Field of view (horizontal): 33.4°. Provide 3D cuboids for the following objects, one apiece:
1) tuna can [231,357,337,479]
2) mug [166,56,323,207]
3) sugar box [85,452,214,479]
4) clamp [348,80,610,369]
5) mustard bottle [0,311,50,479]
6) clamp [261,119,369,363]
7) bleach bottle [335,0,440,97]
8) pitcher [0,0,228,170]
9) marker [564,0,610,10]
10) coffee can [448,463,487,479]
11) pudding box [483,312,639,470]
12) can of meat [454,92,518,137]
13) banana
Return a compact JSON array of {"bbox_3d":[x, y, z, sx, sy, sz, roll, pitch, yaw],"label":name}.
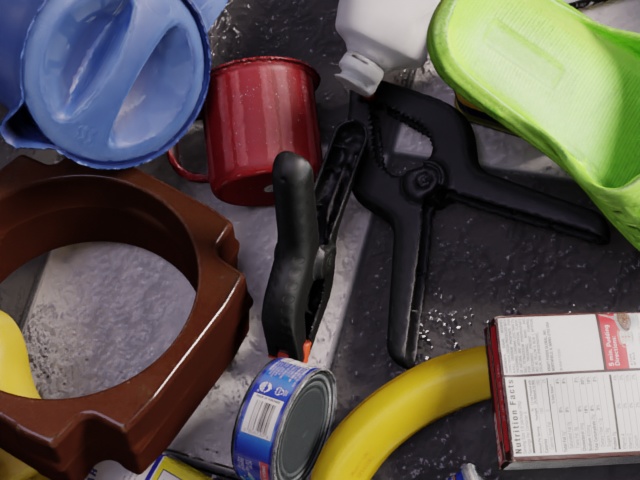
[{"bbox_3d":[-0.022,0.120,0.689,0.034,0.086,0.086,15,77,24],"label":"tuna can"},{"bbox_3d":[-0.053,-0.072,0.761,0.117,0.093,0.081,-8,74,2],"label":"mug"},{"bbox_3d":[-0.100,0.197,0.710,0.176,0.048,0.093,24,80,27],"label":"sugar box"},{"bbox_3d":[0.071,-0.026,0.735,0.164,0.036,0.210,-39,63,3],"label":"clamp"},{"bbox_3d":[-0.255,0.105,0.782,0.096,0.058,0.192,-38,64,16],"label":"mustard bottle"},{"bbox_3d":[-0.005,0.001,0.718,0.039,0.120,0.171,23,123,22],"label":"clamp"},{"bbox_3d":[0.094,-0.207,0.732,0.102,0.068,0.251,31,88,-4],"label":"bleach bottle"},{"bbox_3d":[-0.183,-0.150,0.776,0.243,0.149,0.145,30,110,50],"label":"pitcher"},{"bbox_3d":[0.184,-0.173,0.759,0.121,0.020,0.020,-14,68,13],"label":"marker"},{"bbox_3d":[0.058,0.211,0.622,0.140,0.102,0.103,-34,65,5],"label":"coffee can"},{"bbox_3d":[0.161,0.091,0.649,0.113,0.039,0.090,-2,71,-2],"label":"pudding box"},{"bbox_3d":[0.135,-0.112,0.719,0.102,0.084,0.057,21,79,23],"label":"can of meat"},{"bbox_3d":[0.057,0.124,0.692,0.198,0.037,0.069,-45,86,1],"label":"banana"}]
